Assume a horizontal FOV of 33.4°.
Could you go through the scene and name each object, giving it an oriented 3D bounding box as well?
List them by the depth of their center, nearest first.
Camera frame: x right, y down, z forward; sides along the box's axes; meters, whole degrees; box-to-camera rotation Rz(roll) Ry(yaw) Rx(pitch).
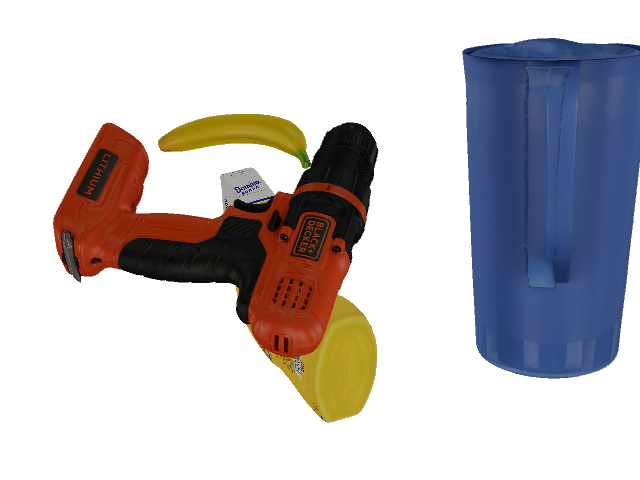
[{"bbox_3d":[-0.064,-0.022,0.699,0.188,0.184,0.057,12,-39,10],"label":"power drill"},{"bbox_3d":[0.168,-0.024,0.783,0.149,0.243,0.145,-10,17,-29],"label":"pitcher"},{"bbox_3d":[-0.023,0.065,0.901,0.058,0.096,0.192,-13,29,-25],"label":"mustard bottle"},{"bbox_3d":[-0.050,0.008,1.099,0.048,0.093,0.176,-16,41,-18],"label":"sugar box"},{"bbox_3d":[-0.100,-0.129,1.314,0.198,0.037,0.069,6,40,15],"label":"banana"}]
